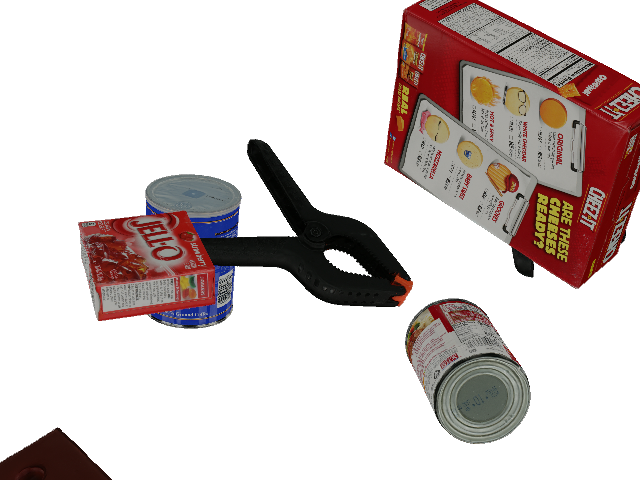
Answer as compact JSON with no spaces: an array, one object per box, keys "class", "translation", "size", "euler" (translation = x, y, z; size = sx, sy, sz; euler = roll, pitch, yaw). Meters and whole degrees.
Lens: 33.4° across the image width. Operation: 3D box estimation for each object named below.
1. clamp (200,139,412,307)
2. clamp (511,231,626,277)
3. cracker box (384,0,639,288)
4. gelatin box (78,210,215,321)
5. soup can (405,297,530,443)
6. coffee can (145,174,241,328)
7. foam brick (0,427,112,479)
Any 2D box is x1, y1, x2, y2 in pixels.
[{"class":"clamp","translation":[-0.018,0.007,0.975],"size":[0.210,0.164,0.036],"euler":[33,-39,7]},{"class":"clamp","translation":[0.219,-0.025,1.067],"size":[0.120,0.039,0.171],"euler":[-9,34,-15]},{"class":"cracker box","translation":[0.158,-0.087,0.870],"size":[0.214,0.164,0.072],"euler":[35,52,28]},{"class":"gelatin box","translation":[-0.111,0.013,0.675],"size":[0.073,0.030,0.089],"euler":[-7,28,-16]},{"class":"soup can","translation":[0.103,0.090,0.755],"size":[0.068,0.068,0.102],"euler":[0,18,-7]},{"class":"coffee can","translation":[-0.143,0.011,1.173],"size":[0.103,0.140,0.103],"euler":[5,25,-3]},{"class":"foam brick","translation":[-0.115,0.135,0.483],"size":[0.052,0.051,0.078],"euler":[-31,44,-31]}]
